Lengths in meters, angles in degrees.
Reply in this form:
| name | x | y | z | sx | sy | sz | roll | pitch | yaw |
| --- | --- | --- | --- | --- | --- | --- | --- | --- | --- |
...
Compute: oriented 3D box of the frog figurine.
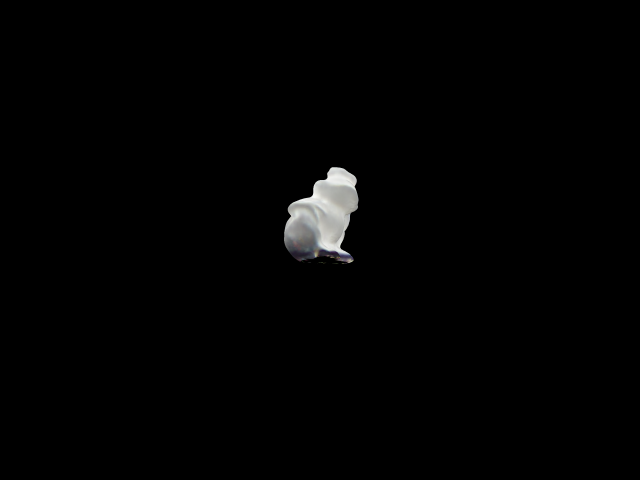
| name | x | y | z | sx | sy | sz | roll | pitch | yaw |
| --- | --- | --- | --- | --- | --- | --- | --- | --- | --- |
| frog figurine | 0.003 | -0.043 | 0.850 | 0.122 | 0.161 | 0.137 | -10 | -15 | 42 |
